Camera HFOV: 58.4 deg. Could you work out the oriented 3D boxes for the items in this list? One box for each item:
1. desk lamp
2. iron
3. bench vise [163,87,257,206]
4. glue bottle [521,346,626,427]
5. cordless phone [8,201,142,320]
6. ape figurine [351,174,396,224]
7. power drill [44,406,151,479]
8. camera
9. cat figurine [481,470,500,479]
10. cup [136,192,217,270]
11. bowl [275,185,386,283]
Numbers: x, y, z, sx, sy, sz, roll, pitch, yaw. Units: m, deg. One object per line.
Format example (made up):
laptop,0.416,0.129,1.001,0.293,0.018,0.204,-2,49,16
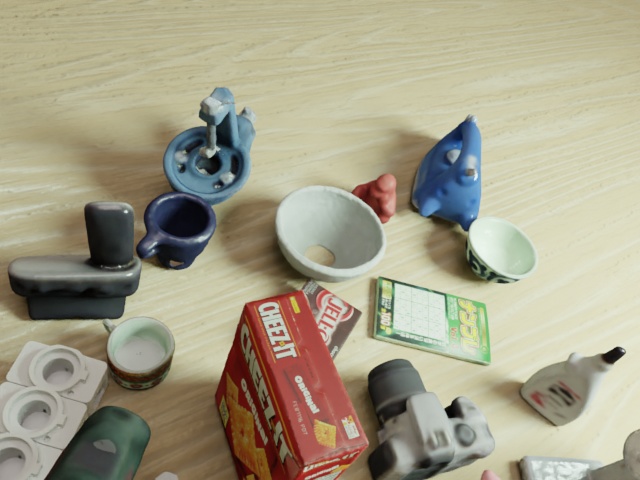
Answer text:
desk lamp,0.380,0.279,0.660,0.203,0.213,0.118,8,50,-13
iron,0.244,-0.143,1.004,0.118,0.141,0.258,19,49,-4
bench vise,-0.151,-0.147,0.815,0.121,0.219,0.207,12,49,-10
glue bottle,0.339,0.182,0.751,0.078,0.173,0.037,37,50,12
cordless phone,-0.282,0.010,0.663,0.148,0.185,0.094,-2,53,-21
ape figurine,0.094,-0.071,0.925,0.076,0.092,0.077,-28,65,-35
power drill,-0.210,0.263,0.467,0.075,0.208,0.230,20,48,-3
camera,0.124,0.212,0.700,0.143,0.101,0.136,-4,54,-22
cat figurine,0.201,0.325,0.623,0.067,0.117,0.127,8,50,-13
cup,-0.196,0.004,0.759,0.091,0.095,0.118,35,49,11
bowl,0.008,0.003,0.846,0.168,0.074,0.167,10,50,-12
